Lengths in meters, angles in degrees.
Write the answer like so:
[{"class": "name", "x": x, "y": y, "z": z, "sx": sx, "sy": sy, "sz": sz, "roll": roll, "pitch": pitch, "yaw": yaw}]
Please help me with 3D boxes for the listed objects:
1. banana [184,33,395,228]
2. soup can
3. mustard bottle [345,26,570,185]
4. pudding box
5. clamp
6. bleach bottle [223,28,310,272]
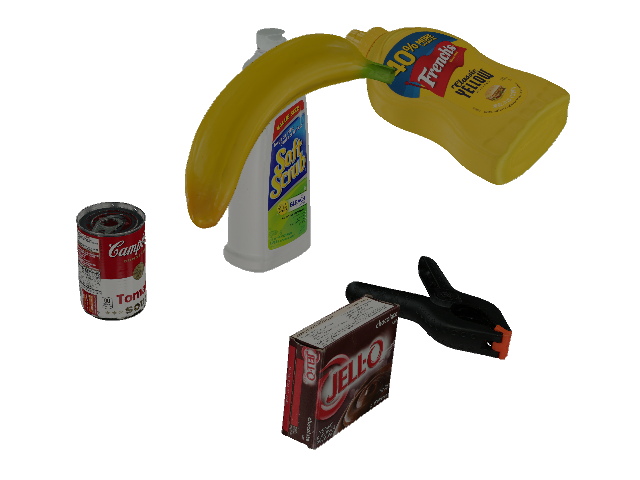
[{"class": "banana", "x": -0.032, "y": -0.086, "z": 0.698, "sx": 0.070, "sy": 0.037, "sz": 0.197, "roll": 37, "pitch": 58, "yaw": 18}, {"class": "soup can", "x": -0.210, "y": 0.021, "z": 1.078, "sx": 0.068, "sy": 0.102, "sz": 0.068, "roll": 3, "pitch": 29, "yaw": -2}, {"class": "mustard bottle", "x": 0.095, "y": -0.123, "z": 0.855, "sx": 0.192, "sy": 0.096, "sz": 0.058, "roll": 34, "pitch": -27, "yaw": 28}, {"class": "pudding box", "x": 0.017, "y": 0.103, "z": 0.864, "sx": 0.039, "sy": 0.090, "sz": 0.113, "roll": 20, "pitch": 27, "yaw": 29}, {"class": "clamp", "x": 0.123, "y": 0.063, "z": 1.056, "sx": 0.172, "sy": 0.039, "sz": 0.120, "roll": 26, "pitch": 39, "yaw": 32}, {"class": "bleach bottle", "x": -0.057, "y": -0.098, "z": 1.141, "sx": 0.068, "sy": 0.251, "sz": 0.102, "roll": 20, "pitch": 32, "yaw": 36}]
